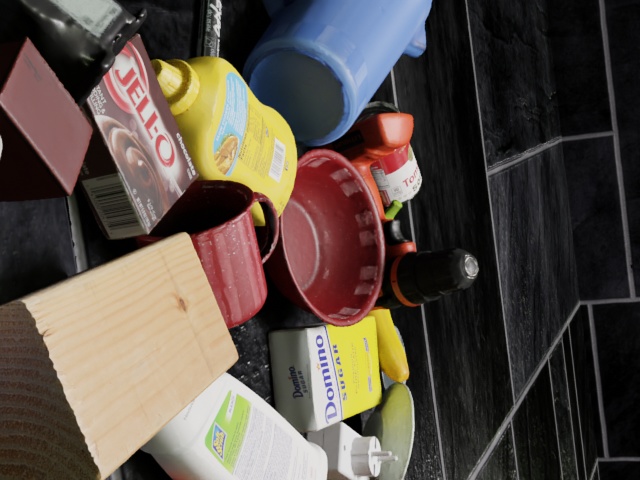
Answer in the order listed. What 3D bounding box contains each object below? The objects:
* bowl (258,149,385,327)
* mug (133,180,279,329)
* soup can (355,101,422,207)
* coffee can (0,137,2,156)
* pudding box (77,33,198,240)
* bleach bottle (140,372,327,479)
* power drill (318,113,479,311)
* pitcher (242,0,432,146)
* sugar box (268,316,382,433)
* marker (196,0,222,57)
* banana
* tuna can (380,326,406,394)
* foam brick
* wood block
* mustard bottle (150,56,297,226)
[{"bbox_3d":[-0.006,0.001,0.965,0.161,0.055,0.162,19,66,-52],"label":"bowl"},{"bbox_3d":[-0.075,0.008,0.759,0.117,0.093,0.081,-32,123,-36],"label":"mug"},{"bbox_3d":[0.069,-0.094,1.190,0.102,0.069,0.068,65,29,-42],"label":"soup can"},{"bbox_3d":[-0.200,0.006,0.439,0.102,0.103,0.140,53,38,-53],"label":"coffee can"},{"bbox_3d":[-0.131,-0.069,0.710,0.090,0.039,0.113,-59,135,-56],"label":"pudding box"},{"bbox_3d":[-0.074,0.141,0.782,0.250,0.068,0.102,58,33,-45],"label":"bleach bottle"},{"bbox_3d":[0.068,-0.025,1.047,0.057,0.185,0.187,-2,81,-43],"label":"power drill"},{"bbox_3d":[0.008,-0.199,1.003,0.242,0.149,0.145,-62,157,-50],"label":"pitcher"},{"bbox_3d":[0.009,0.124,1.016,0.176,0.048,0.093,-2,86,-70],"label":"sugar box"},{"bbox_3d":[-0.090,-0.182,0.873,0.020,0.020,0.121,38,50,-61],"label":"marker"},{"bbox_3d":[0.060,0.057,1.131,0.037,0.070,0.198,8,69,-29],"label":"banana"},{"bbox_3d":[0.066,0.137,1.171,0.086,0.034,0.086,-5,90,-68],"label":"tuna can"},{"bbox_3d":[-0.172,-0.066,0.596,0.078,0.051,0.053,62,30,-45],"label":"foam brick"},{"bbox_3d":[-0.126,0.065,0.569,0.206,0.090,0.091,-33,102,-74],"label":"wood block"},{"bbox_3d":[-0.080,-0.086,0.821,0.191,0.058,0.096,42,54,-60],"label":"mustard bottle"}]
